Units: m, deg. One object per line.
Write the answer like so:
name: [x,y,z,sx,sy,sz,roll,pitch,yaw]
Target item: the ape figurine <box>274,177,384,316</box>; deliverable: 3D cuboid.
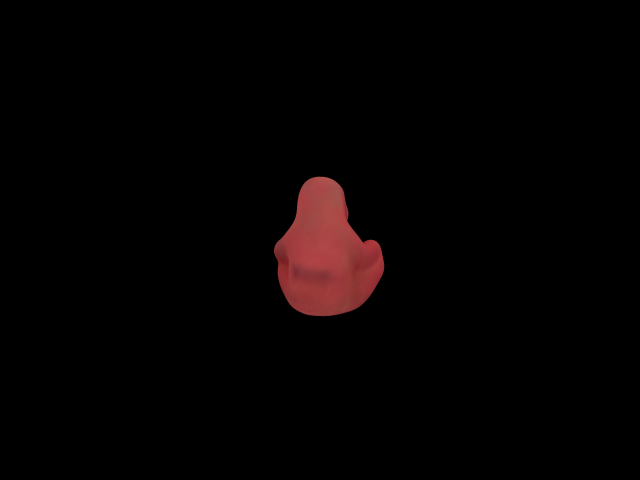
ape figurine: [0.004,0.001,0.400,0.077,0.092,0.076,6,15,23]
